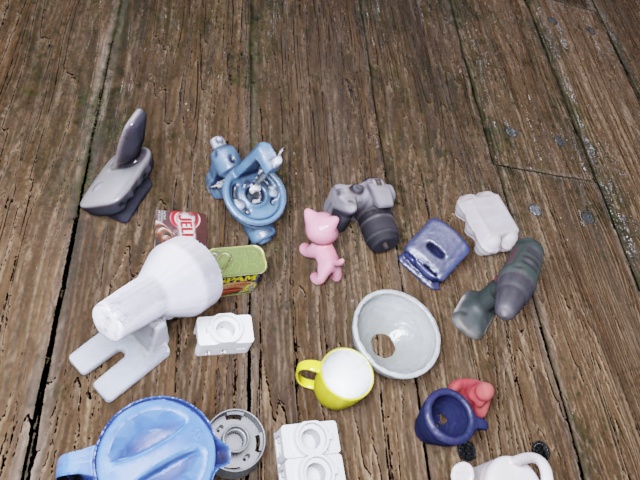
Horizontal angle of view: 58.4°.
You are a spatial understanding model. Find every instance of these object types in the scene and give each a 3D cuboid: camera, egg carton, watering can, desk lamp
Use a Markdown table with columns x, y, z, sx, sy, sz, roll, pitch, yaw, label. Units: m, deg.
| x | y | z | sx | sy | sz | roll | pitch | yaw | label |
| --- | --- | --- | --- | --- | --- | --- | --- | --- | --- |
| 0.098 | -0.049 | 1.143 | 0.143 | 0.100 | 0.136 | -6 | 61 | -23 | camera |
| 0.365 | -0.037 | 1.254 | 0.107 | 0.069 | 0.150 | -11 | 63 | -26 | egg carton |
| 0.283 | 0.385 | 0.875 | 0.173 | 0.194 | 0.101 | 0 | 59 | -20 | watering can |
| -0.254 | 0.112 | 0.839 | 0.118 | 0.213 | 0.204 | 42 | 54 | 9 | desk lamp |

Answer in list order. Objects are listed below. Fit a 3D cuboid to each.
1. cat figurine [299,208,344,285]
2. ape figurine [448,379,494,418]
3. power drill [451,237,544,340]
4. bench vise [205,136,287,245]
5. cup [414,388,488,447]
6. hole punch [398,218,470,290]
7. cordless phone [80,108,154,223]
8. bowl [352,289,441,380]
| x | y | z | sx | sy | sz | roll | pitch | yaw | label |
| --- | --- | --- | --- | --- | --- | --- | --- | --- | --- |
| 0.010 | 0.004 | 1.066 | 0.067 | 0.117 | 0.127 | -14 | 65 | -27 | cat figurine |
| 0.271 | 0.274 | 1.006 | 0.076 | 0.092 | 0.077 | -13 | 64 | -27 | ape figurine |
| 0.334 | 0.102 | 1.067 | 0.075 | 0.208 | 0.230 | 36 | 54 | 5 | power drill |
| -0.140 | -0.115 | 1.023 | 0.207 | 0.219 | 0.122 | 39 | 54 | 7 | bench vise |
| 0.211 | 0.308 | 0.959 | 0.118 | 0.095 | 0.091 | 15 | 55 | -11 | cup |
| 0.230 | 0.028 | 1.149 | 0.108 | 0.091 | 0.101 | 42 | 54 | 9 | hole punch |
| -0.343 | -0.130 | 0.979 | 0.094 | 0.185 | 0.147 | 20 | 54 | -7 | cordless phone |
| 0.126 | 0.178 | 1.024 | 0.168 | 0.074 | 0.167 | 10 | 56 | -14 | bowl |
